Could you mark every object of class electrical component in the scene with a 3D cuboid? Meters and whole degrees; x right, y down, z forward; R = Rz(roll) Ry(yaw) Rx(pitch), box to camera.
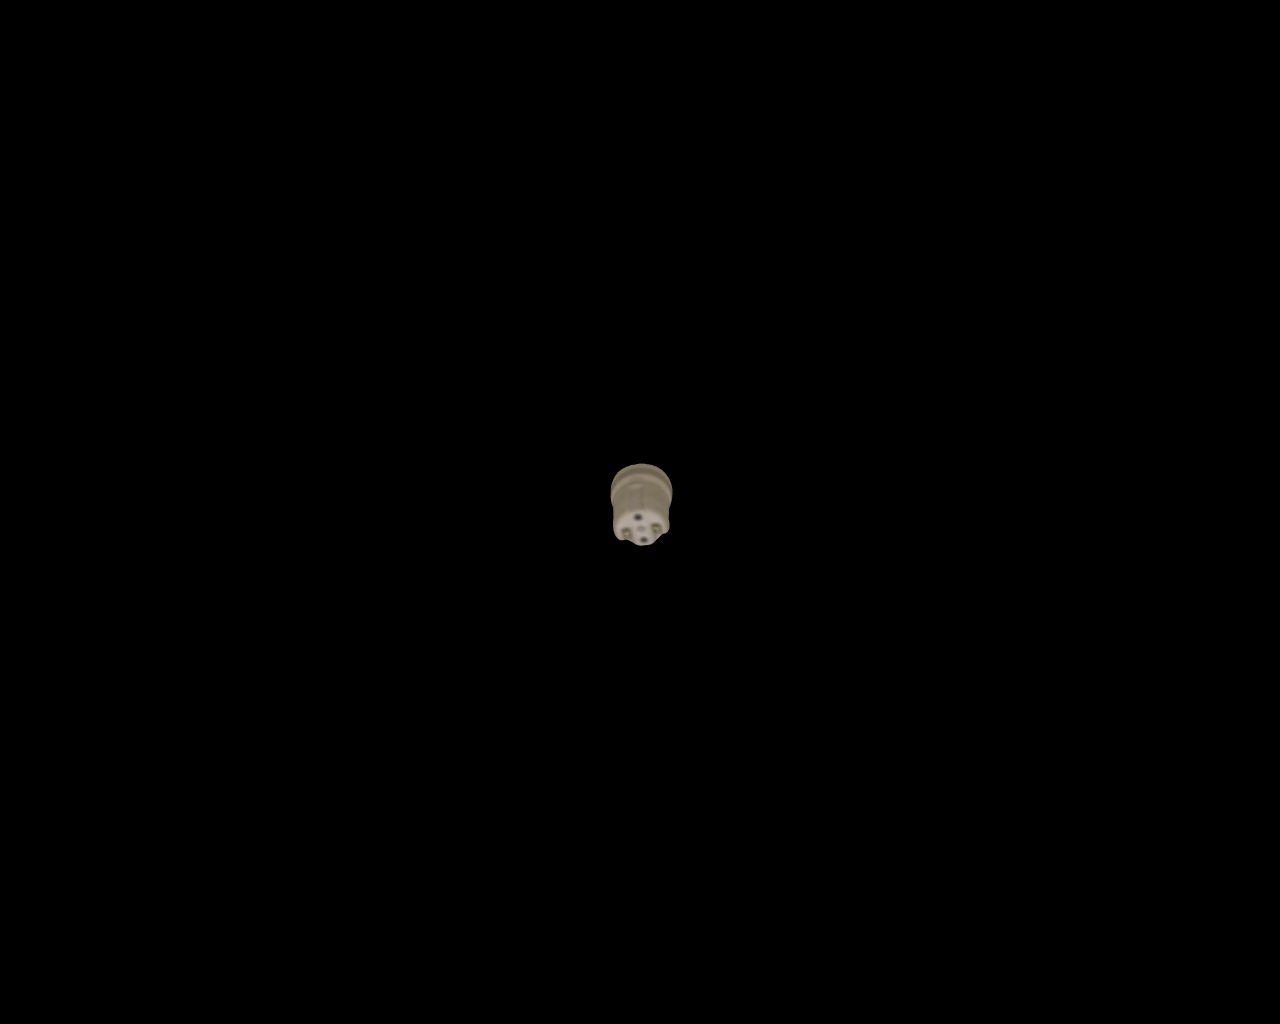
[{"bbox_3d":[0.001,-0.003,0.650,0.040,0.040,0.046,0,34,0],"label":"electrical component"}]
